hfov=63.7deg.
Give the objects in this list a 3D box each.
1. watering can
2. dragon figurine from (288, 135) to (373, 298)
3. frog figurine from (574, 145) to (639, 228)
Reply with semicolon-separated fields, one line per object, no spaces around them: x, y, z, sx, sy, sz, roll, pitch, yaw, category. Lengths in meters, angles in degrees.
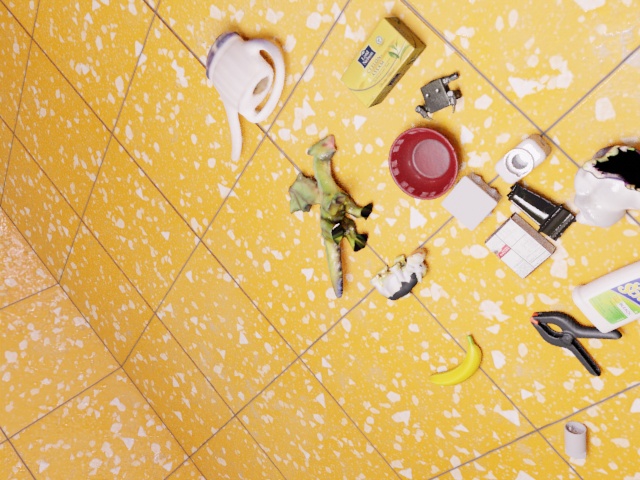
-0.214;-0.384;1.337;0.226;0.105;0.341;48;129;11;watering can
0.004;-0.067;1.336;0.246;0.123;0.402;37;127;41;dragon figurine
0.531;-0.088;0.928;0.138;0.125;0.156;13;153;23;frog figurine
